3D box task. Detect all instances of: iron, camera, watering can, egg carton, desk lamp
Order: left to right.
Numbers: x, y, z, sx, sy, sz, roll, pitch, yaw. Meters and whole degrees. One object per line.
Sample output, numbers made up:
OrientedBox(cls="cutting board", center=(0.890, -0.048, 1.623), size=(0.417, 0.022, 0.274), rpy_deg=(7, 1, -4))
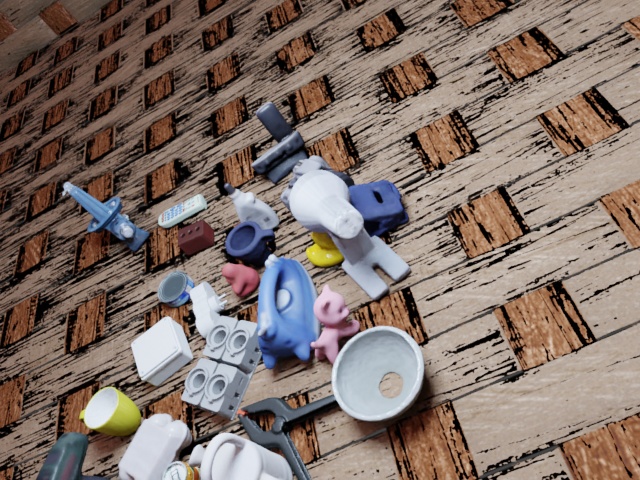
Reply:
OrientedBox(cls="egg carton", center=(-0.320, 0.417, 1.113), size=(0.107, 0.070, 0.150), rpy_deg=(10, 63, 36))
OrientedBox(cls="watering can", center=(-0.139, 0.382, 0.944), size=(0.172, 0.195, 0.101), rpy_deg=(-17, 51, 20))
OrientedBox(cls="iron", center=(-0.080, 0.116, 1.140), size=(0.118, 0.142, 0.258), rpy_deg=(-18, 50, 19))
OrientedBox(cls="camera", center=(-0.002, -0.120, 1.293), size=(0.136, 0.101, 0.143), rpy_deg=(20, 69, 39))
OrientedBox(cls="desk lamp", center=(0.053, -0.019, 1.109), size=(0.118, 0.214, 0.202), rpy_deg=(-42, 47, -3))

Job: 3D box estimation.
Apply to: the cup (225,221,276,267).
OrientedBox(cls="cup", center=(-0.138, 0.014, 1.281), size=(0.117, 0.095, 0.091), rpy_deg=(-15, 51, 21))

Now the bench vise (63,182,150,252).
OrientedBox(cls="bench vise", center=(-0.561, -0.075, 1.514), size=(0.206, 0.220, 0.121), rpy_deg=(6, 61, 34))

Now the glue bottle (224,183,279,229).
OrientedBox(cls="glue bottle", center=(-0.166, -0.076, 1.309), size=(0.078, 0.174, 0.037), rpy_deg=(-29, 47, 10))

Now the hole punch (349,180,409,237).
OrientedBox(cls="hole punch", center=(0.120, -0.077, 1.196), size=(0.101, 0.091, 0.108), rpy_deg=(-29, 47, 10))

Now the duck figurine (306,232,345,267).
OrientedBox(cls="duck figurine", center=(0.011, 0.004, 1.205), size=(0.104, 0.086, 0.077), rpy_deg=(-25, 48, 13))

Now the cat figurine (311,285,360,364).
OrientedBox(cls="cat figurine", center=(0.017, 0.154, 1.070), size=(0.067, 0.118, 0.128), rpy_deg=(8, 62, 35))

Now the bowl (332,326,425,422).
OrientedBox(cls="bowl", center=(0.108, 0.239, 0.983), size=(0.167, 0.075, 0.167), rpy_deg=(-16, 51, 21))

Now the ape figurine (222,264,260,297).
OrientedBox(cls="ape figurine", center=(-0.182, 0.081, 1.261), size=(0.076, 0.092, 0.078), rpy_deg=(-12, 52, 23))

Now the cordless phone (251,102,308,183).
OrientedBox(cls="cordless phone", center=(-0.126, -0.244, 1.400), size=(0.147, 0.186, 0.094), rpy_deg=(-39, 47, 1))

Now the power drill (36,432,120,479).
OrientedBox(cls="power drill", center=(-0.439, 0.480, 1.042), size=(0.075, 0.209, 0.229), rpy_deg=(-20, 50, 18))
